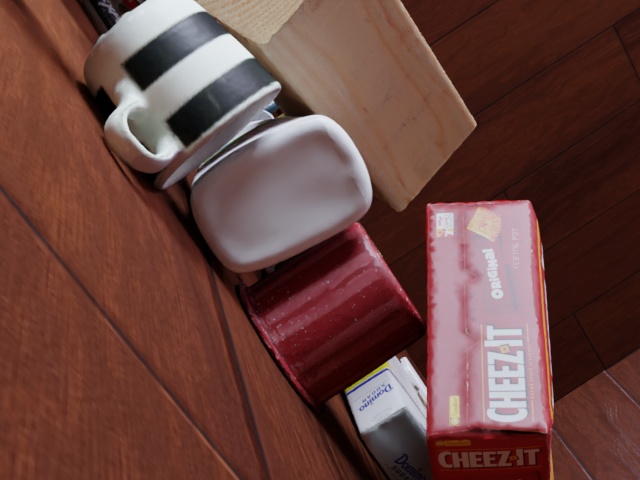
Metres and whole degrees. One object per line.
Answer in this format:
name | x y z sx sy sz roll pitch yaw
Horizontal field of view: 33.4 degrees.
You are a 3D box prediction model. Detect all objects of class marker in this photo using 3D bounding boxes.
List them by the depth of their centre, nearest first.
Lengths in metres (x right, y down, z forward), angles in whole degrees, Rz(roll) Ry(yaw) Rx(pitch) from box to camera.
marker | -0.158 -0.164 0.785 0.121 0.020 0.020 57 2 8

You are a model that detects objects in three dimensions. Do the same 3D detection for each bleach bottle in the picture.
bleach bottle | -0.034 -0.047 0.706 0.068 0.102 0.251 62 1 -13

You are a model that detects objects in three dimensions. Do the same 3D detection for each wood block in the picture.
wood block | 0.013 -0.118 0.714 0.091 0.090 0.206 38 -4 38

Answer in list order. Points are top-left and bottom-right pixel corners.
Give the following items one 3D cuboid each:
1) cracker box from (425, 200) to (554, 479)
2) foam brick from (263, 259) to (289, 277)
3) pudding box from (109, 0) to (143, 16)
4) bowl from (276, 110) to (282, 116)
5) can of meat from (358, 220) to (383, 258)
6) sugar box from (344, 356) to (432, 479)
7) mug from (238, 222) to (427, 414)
cracker box | 0.108 0.105 0.658 0.213 0.072 0.164 76 14 -48
foam brick | -0.009 0.032 0.806 0.053 0.051 0.078 57 2 -12
pudding box | -0.145 -0.224 0.817 0.090 0.114 0.039 57 40 -12
bowl | 0.012 -0.127 1.082 0.162 0.055 0.162 25 -21 10
can of meat | -0.006 0.001 0.888 0.057 0.084 0.102 58 3 33
sugar box | 0.054 0.133 0.828 0.093 0.048 0.176 56 6 -19
mug | 0.005 0.035 0.643 0.117 0.081 0.093 58 3 42
